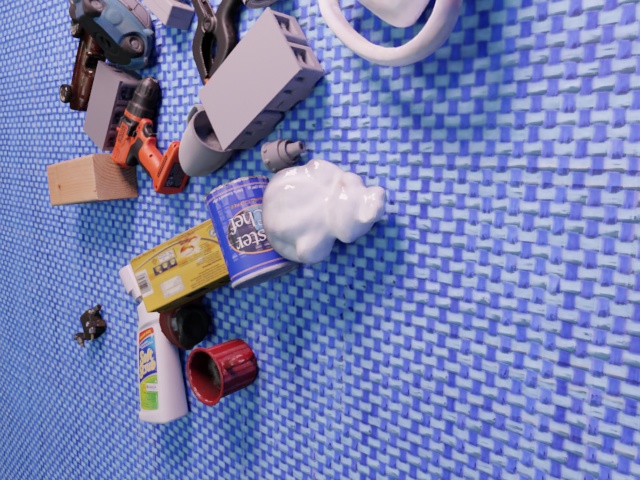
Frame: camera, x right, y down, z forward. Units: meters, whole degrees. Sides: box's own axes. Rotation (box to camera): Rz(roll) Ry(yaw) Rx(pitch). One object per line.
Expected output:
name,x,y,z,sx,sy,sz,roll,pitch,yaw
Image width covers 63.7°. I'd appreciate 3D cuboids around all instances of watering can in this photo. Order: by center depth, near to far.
watering can,0.059,-0.352,0.595,0.220,0.104,0.354,-54,53,30

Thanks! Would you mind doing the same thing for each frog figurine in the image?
frog figurine,0.002,-0.033,0.665,0.160,0.122,0.138,12,84,50
